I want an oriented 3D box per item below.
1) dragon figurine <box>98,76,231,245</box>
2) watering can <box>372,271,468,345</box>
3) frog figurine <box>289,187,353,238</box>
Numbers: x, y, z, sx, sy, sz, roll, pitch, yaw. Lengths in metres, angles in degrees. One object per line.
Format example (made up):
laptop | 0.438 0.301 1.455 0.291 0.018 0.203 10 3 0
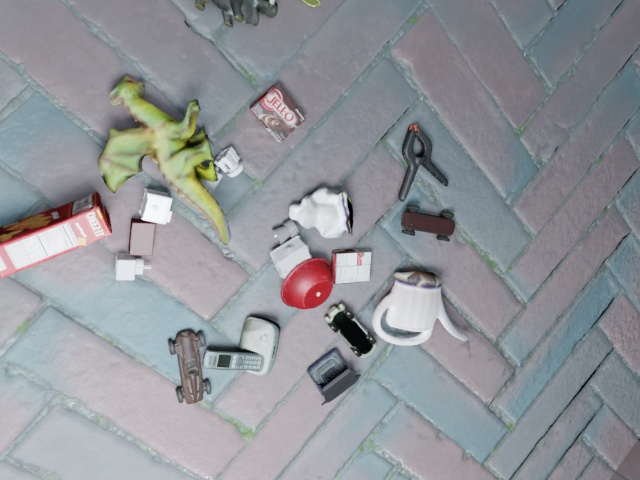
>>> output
dragon figurine | -0.348 -0.165 1.117 0.244 0.121 0.410 -13 89 -16
watering can | 0.311 0.203 1.520 0.347 0.105 0.223 6 99 -25
frog figurine | 0.004 -0.068 1.344 0.159 0.125 0.135 -6 118 14
